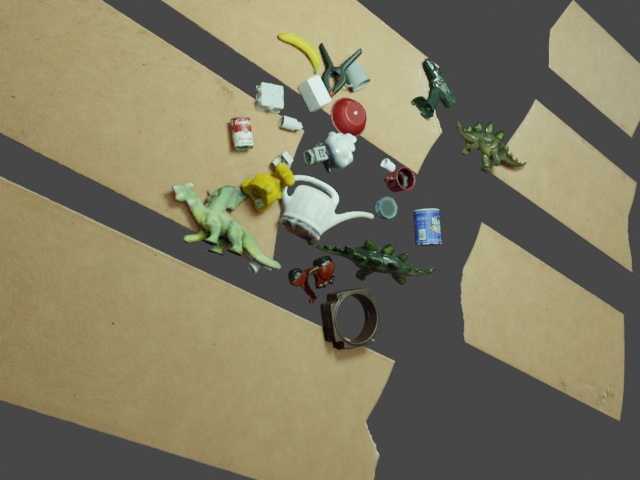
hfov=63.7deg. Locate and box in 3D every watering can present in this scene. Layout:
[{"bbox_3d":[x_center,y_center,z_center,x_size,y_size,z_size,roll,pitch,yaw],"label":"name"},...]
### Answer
[{"bbox_3d":[0.005,-0.091,1.799,0.347,0.102,0.228,28,68,-3],"label":"watering can"}]

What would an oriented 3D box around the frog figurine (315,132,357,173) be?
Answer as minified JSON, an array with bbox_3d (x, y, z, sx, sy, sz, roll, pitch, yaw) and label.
[{"bbox_3d":[0.079,-0.338,1.894,0.161,0.121,0.138,-30,79,-18],"label":"frog figurine"}]

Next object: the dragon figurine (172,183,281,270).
[{"bbox_3d":[-0.289,-0.068,1.655,0.408,0.121,0.247,22,64,-25],"label":"dragon figurine"}]
